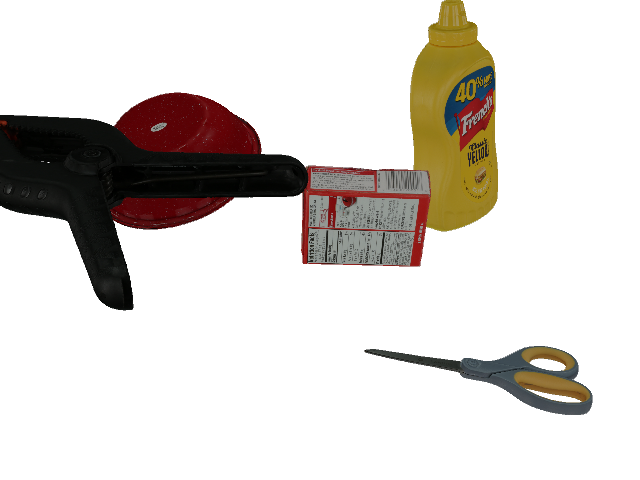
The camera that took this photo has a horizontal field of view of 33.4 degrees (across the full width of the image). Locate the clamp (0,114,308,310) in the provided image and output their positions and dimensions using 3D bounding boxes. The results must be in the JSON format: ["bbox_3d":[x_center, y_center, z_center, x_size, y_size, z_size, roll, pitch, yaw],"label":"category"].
[{"bbox_3d":[-0.123,-0.038,0.638,0.210,0.036,0.164,26,39,34],"label":"clamp"}]

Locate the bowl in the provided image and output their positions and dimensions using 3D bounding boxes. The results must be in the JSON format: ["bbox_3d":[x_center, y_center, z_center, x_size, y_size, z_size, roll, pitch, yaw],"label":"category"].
[{"bbox_3d":[-0.139,-0.085,0.973,0.162,0.162,0.055,0,-43,19],"label":"bowl"}]

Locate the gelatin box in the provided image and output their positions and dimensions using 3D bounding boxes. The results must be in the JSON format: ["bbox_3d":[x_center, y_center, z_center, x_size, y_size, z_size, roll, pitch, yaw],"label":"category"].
[{"bbox_3d":[0.031,-0.017,0.761,0.089,0.030,0.073,2,-44,0],"label":"gelatin box"}]

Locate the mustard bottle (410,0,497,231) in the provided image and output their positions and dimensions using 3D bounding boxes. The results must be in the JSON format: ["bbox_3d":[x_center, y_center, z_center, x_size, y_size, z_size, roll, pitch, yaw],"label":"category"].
[{"bbox_3d":[0.116,-0.111,0.921,0.058,0.192,0.096,17,32,39],"label":"mustard bottle"}]

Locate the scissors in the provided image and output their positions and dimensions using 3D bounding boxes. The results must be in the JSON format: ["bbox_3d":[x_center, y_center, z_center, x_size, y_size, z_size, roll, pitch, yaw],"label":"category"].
[{"bbox_3d":[0.149,0.109,0.968,0.202,0.016,0.096,17,30,16],"label":"scissors"}]
